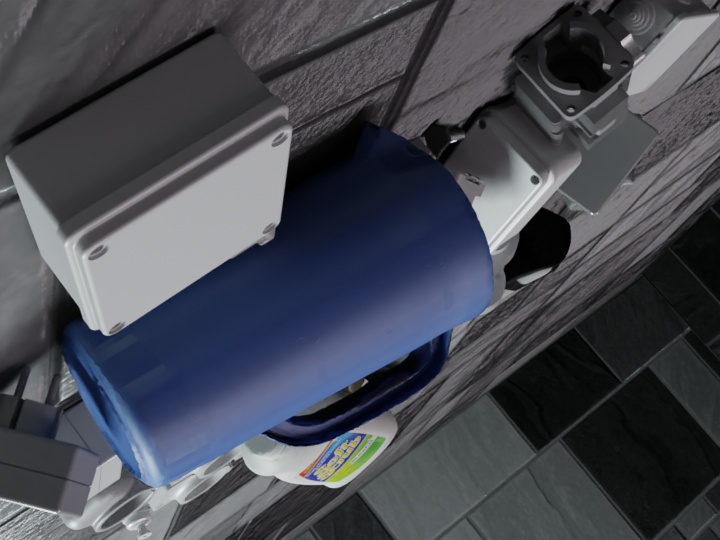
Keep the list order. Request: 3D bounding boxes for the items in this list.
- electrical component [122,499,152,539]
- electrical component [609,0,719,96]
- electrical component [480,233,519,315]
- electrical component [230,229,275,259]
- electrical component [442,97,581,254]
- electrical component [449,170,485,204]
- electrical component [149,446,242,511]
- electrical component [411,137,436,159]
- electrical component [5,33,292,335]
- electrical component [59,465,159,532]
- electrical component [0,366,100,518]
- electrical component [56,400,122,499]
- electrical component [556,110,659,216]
[{"bbox_3d":[-0.194,0.188,0.901,0.040,0.078,0.040,-24,155,-12],"label":"electrical component"},{"bbox_3d":[0.225,-0.186,0.855,0.100,0.048,0.099,-22,158,-52],"label":"electrical component"},{"bbox_3d":[0.115,-0.031,0.951,0.073,0.052,0.138,64,44,-79],"label":"electrical component"},{"bbox_3d":[-0.080,-0.024,0.576,0.062,0.048,0.048,-33,167,2],"label":"electrical component"},{"bbox_3d":[0.108,-0.072,0.850,0.057,0.078,0.113,-31,165,-42],"label":"electrical component"},{"bbox_3d":[0.060,-0.047,0.814,0.042,0.081,0.063,16,98,-48],"label":"electrical component"},{"bbox_3d":[-0.113,0.137,0.977,0.186,0.060,0.105,-28,162,-41],"label":"electrical component"},{"bbox_3d":[0.038,-0.055,0.764,0.066,0.055,0.048,-33,165,-27],"label":"electrical component"},{"bbox_3d":[-0.090,-0.035,0.481,0.109,0.056,0.108,-35,166,-19],"label":"electrical component"},{"bbox_3d":[-0.197,0.162,0.834,0.054,0.059,0.095,-43,166,14],"label":"electrical component"},{"bbox_3d":[-0.192,0.093,0.611,0.047,0.083,0.075,86,17,-74],"label":"electrical component"},{"bbox_3d":[-0.182,0.120,0.763,0.077,0.047,0.065,-33,165,-27],"label":"electrical component"},{"bbox_3d":[0.195,-0.105,0.927,0.099,0.100,0.048,-53,169,8],"label":"electrical component"}]
